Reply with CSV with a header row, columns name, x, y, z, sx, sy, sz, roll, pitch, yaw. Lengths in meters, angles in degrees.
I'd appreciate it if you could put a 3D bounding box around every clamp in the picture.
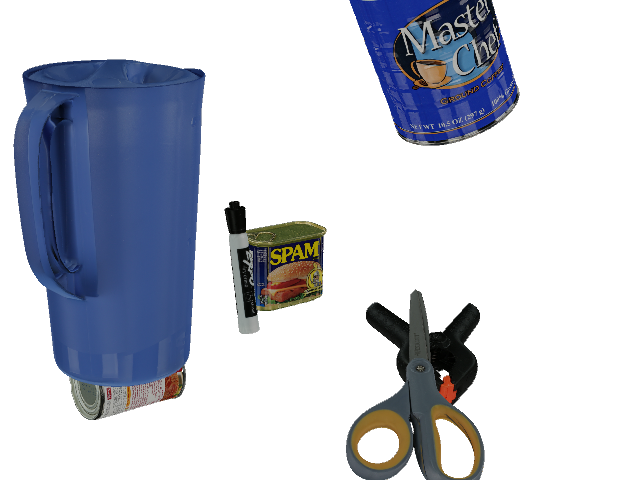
name,x,y,z,sx,sy,sz,roll,pitch,yaw
clamp,0.122,0.108,1.074,0.120,0.039,0.171,-9,30,-9

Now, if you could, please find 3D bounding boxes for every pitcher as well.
name,x,y,z,sx,sy,sz,roll,pitch,yaw
pitcher,-0.160,-0.013,0.815,0.149,0.243,0.145,-5,18,-21

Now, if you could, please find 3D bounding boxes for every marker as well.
name,x,y,z,sx,sy,sz,roll,pitch,yaw
marker,-0.071,0.024,0.967,0.020,0.121,0.020,-6,11,1

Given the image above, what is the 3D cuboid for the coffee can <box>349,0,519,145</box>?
name,x,y,z,sx,sy,sz,roll,pitch,yaw
coffee can,0.085,-0.159,0.816,0.103,0.140,0.103,-17,32,11

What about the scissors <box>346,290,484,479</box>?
name,x,y,z,sx,sy,sz,roll,pitch,yaw
scissors,0.051,0.099,0.731,0.096,0.016,0.202,-7,34,-10

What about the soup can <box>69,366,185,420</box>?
name,x,y,z,sx,sy,sz,roll,pitch,yaw
soup can,-0.202,0.144,1.117,0.102,0.068,0.069,-11,7,-40

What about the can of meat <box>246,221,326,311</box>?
name,x,y,z,sx,sy,sz,roll,pitch,yaw
can of meat,-0.044,0.029,1.239,0.101,0.084,0.058,-11,20,-35
